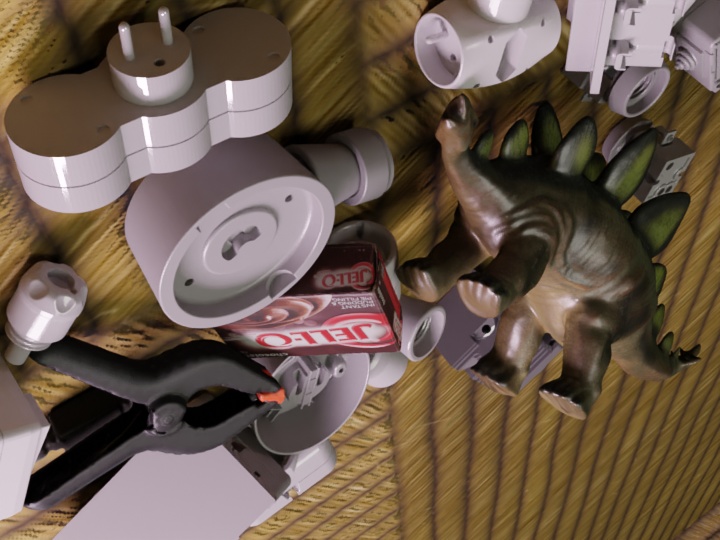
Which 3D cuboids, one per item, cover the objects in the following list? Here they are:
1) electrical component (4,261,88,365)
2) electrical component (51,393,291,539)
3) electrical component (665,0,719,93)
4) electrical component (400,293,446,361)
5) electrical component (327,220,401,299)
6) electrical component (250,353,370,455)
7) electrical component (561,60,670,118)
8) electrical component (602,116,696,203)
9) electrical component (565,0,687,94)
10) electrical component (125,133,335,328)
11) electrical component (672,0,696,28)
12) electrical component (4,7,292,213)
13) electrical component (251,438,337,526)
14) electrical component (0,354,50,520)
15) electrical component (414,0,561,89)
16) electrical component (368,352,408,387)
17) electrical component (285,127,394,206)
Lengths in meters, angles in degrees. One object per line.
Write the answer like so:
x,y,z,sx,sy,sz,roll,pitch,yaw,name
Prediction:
-0.171,0.026,0.570,0.035,0.035,0.061,0,135,-50,electrical component
-0.133,0.170,0.750,0.150,0.089,0.062,-45,176,9,electrical component
0.254,-0.179,0.763,0.096,0.061,0.061,-40,151,-2,electrical component
0.024,0.032,0.779,0.044,0.065,0.044,-37,142,-36,electrical component
0.000,0.000,0.719,0.055,0.055,0.047,-29,146,-21,electrical component
-0.043,0.075,0.760,0.099,0.064,0.099,-29,150,-19,electrical component
0.177,-0.137,0.736,0.048,0.055,0.066,-10,139,-43,electrical component
0.228,-0.091,0.861,0.048,0.055,0.066,-19,145,-34,electrical component
0.158,-0.171,0.630,0.063,0.078,0.121,3,153,7,electrical component
-0.075,-0.028,0.582,0.108,0.060,0.108,-30,150,-19,electrical component
0.208,-0.188,0.719,0.040,0.040,0.046,-8,143,-45,electrical component
-0.094,-0.086,0.486,0.138,0.052,0.073,-28,149,-22,electrical component
-0.071,0.149,0.843,0.095,0.053,0.059,-35,151,-10,electrical component
-0.215,0.099,0.591,0.061,0.061,0.096,-14,142,-39,electrical component
0.077,-0.148,0.613,0.077,0.043,0.079,-23,147,-29,electrical component
0.006,0.064,0.824,0.045,0.045,0.055,-45,151,8,electrical component
-0.014,-0.057,0.630,0.055,0.045,0.045,-20,146,-33,electrical component
